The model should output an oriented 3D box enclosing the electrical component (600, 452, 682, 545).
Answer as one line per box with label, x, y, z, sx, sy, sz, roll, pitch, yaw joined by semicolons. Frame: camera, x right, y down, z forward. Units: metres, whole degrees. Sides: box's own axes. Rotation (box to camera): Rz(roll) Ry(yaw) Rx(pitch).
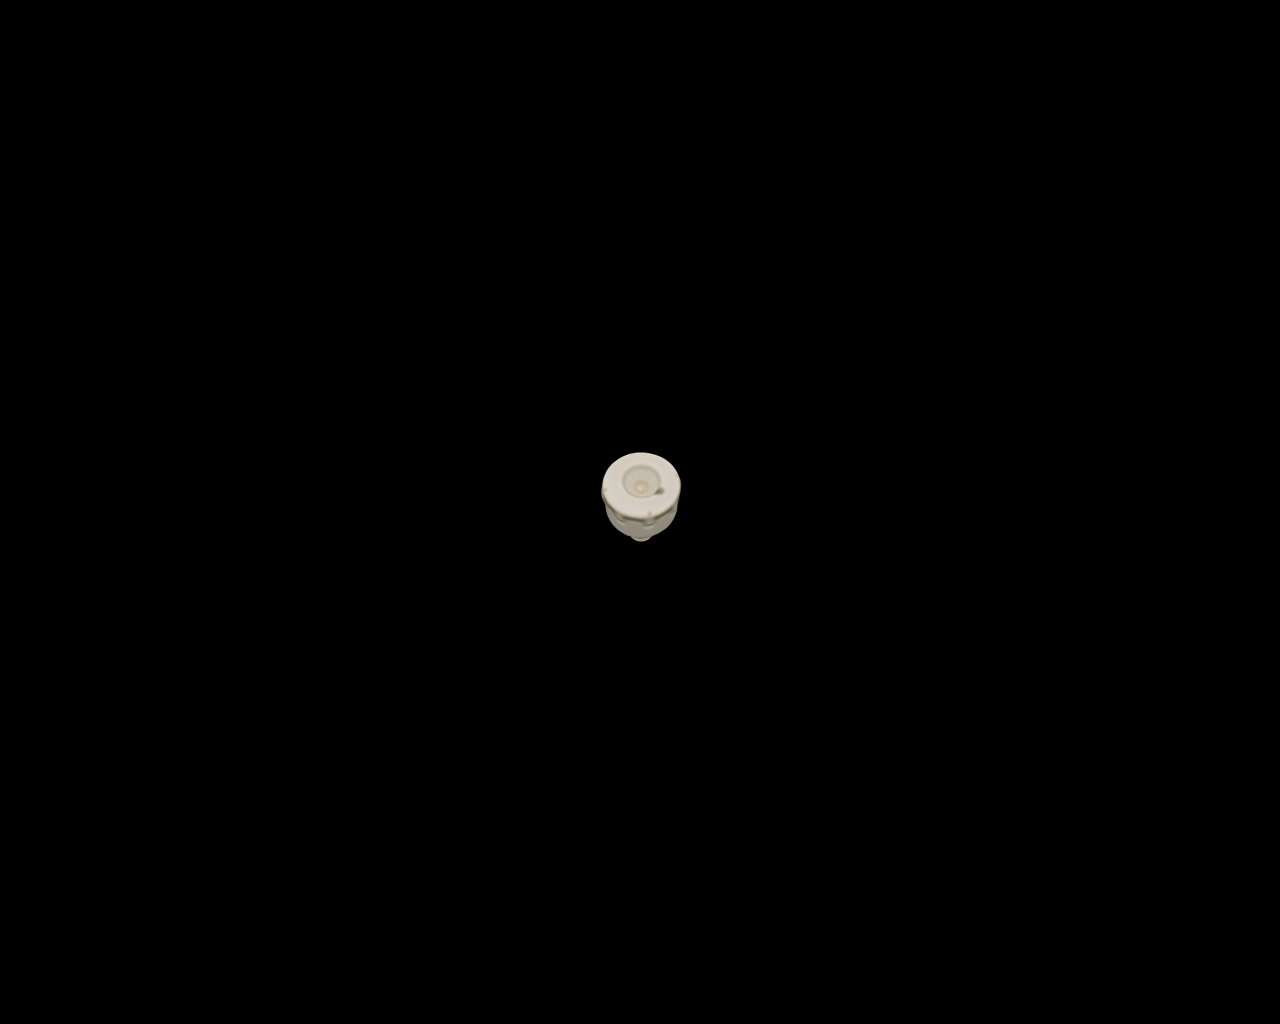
electrical component;0.001;-0.003;0.650;0.048;0.048;0.062;0;-32;0
